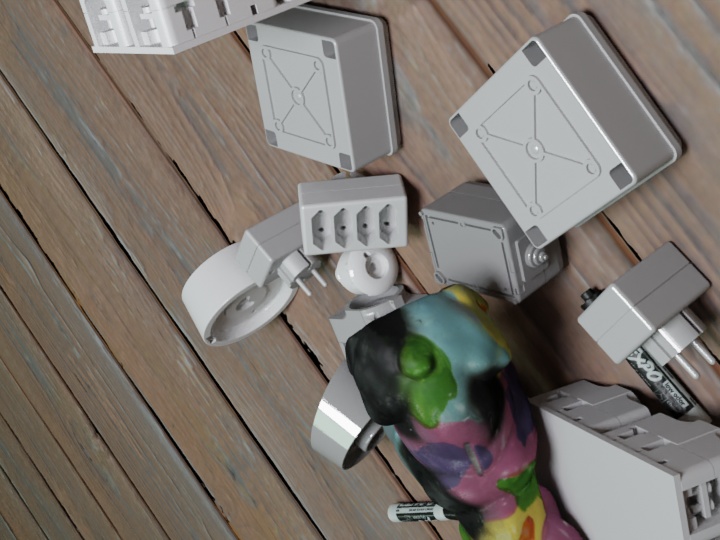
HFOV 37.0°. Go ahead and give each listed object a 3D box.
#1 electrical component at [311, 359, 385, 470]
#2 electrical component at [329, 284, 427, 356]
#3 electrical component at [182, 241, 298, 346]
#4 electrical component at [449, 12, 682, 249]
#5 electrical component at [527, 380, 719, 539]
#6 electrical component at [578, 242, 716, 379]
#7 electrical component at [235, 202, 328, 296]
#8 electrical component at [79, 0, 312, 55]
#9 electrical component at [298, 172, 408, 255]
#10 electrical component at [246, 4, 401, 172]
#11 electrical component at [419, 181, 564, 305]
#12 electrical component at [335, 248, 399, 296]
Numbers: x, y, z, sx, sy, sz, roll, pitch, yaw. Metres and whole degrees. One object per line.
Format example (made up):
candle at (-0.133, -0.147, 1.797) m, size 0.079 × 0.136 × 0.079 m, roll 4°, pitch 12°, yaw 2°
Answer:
electrical component at (-0.005, 0.130, 0.982) m, size 0.064 × 0.099 × 0.099 m, roll 38°, pitch 141°, yaw 19°
electrical component at (0.022, 0.048, 0.922) m, size 0.089 × 0.050 × 0.055 m, roll -1°, pitch 115°, yaw 53°
electrical component at (-0.120, 0.016, 1.033) m, size 0.060 × 0.108 × 0.108 m, roll 52°, pitch 146°, yaw 20°
electrical component at (0.127, -0.085, 0.678) m, size 0.108 × 0.056 × 0.109 m, roll 56°, pitch 146°, yaw 5°
electrical component at (0.188, 0.149, 0.726) m, size 0.186 × 0.060 × 0.105 m, roll -158°, pitch 54°, yaw -69°
electrical component at (0.192, 0.034, 0.678) m, size 0.076 × 0.066 × 0.047 m, roll 50°, pitch 145°, yaw 14°
electrical component at (-0.061, -0.009, 0.970) m, size 0.076 × 0.066 × 0.047 m, roll 49°, pitch 145°, yaw 14°
electrical component at (-0.090, -0.208, 0.744) m, size 0.105 × 0.186 × 0.060 m, roll 13°, pitch 126°, yaw 47°
electrical component at (-0.008, -0.055, 0.868) m, size 0.075 × 0.083 × 0.047 m, roll -101°, pitch 6°, yaw -54°
electrical component at (-0.028, -0.143, 0.833) m, size 0.109 × 0.056 × 0.108 m, roll 22°, pitch 132°, yaw 42°
electrical component at (0.100, -0.022, 0.757) m, size 0.096 × 0.061 × 0.061 m, roll 16°, pitch 130°, yaw 47°
electrical component at (0.000, 0.000, 0.920) m, size 0.062 × 0.048 × 0.048 m, roll -13°, pitch 105°, yaw 62°
